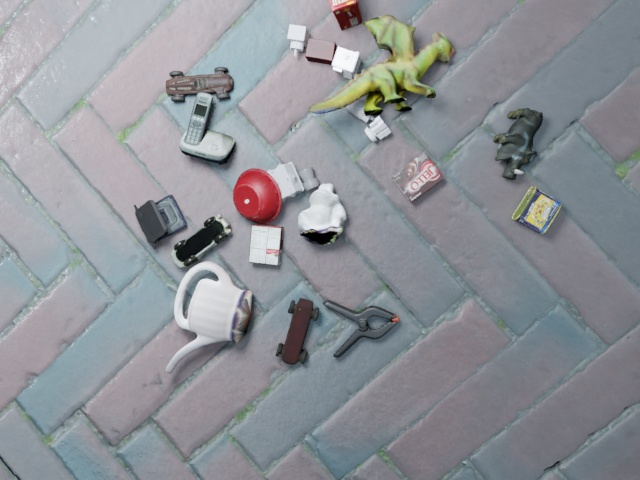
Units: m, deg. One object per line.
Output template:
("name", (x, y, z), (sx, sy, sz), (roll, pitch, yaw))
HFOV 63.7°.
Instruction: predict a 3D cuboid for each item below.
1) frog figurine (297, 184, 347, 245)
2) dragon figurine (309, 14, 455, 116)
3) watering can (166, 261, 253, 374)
("frog figurine", (0.004, -0.072, 1.430), (0.137, 0.120, 0.163), (-14, 56, 17))
("dragon figurine", (0.165, -0.459, 1.341), (0.411, 0.122, 0.243), (-6, 89, -9))
("watering can", (-0.316, 0.239, 1.475), (0.224, 0.104, 0.346), (14, 95, 7))
